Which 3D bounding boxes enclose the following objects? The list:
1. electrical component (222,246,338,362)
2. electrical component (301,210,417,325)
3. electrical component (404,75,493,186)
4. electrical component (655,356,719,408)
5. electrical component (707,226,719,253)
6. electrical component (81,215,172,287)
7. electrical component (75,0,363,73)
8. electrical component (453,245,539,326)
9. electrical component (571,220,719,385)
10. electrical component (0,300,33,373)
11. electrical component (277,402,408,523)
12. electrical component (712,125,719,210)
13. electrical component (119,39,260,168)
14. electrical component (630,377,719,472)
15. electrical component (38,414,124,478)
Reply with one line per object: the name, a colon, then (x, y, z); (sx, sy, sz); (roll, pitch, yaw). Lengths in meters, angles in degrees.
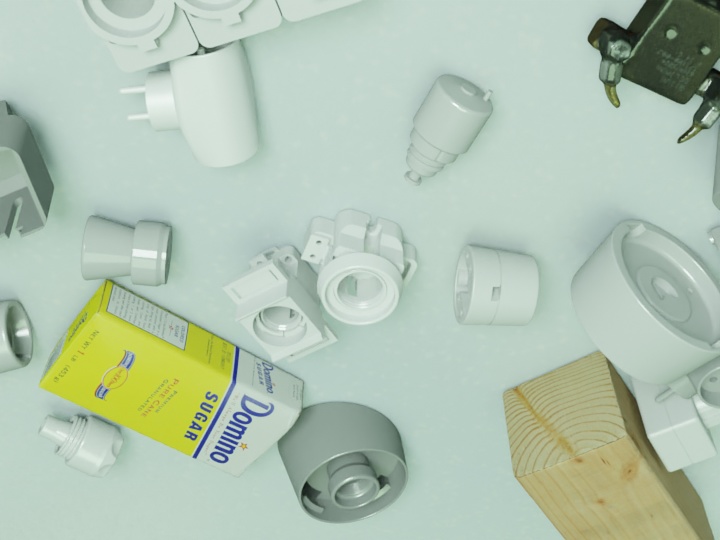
electrical component: (-0.053, 0.021, 0.745); (0.042, 0.063, 0.081); (-24, 124, 20)
electrical component: (0.000, 0.000, 0.733); (0.078, 0.057, 0.058); (17, 127, -13)
electrical component: (0.051, -0.086, 0.675); (0.040, 0.040, 0.078); (21, 126, -16)
electrical component: (0.241, 0.067, 0.772); (0.043, 0.077, 0.079); (34, 122, -24)
electrical component: (0.283, 0.001, 0.730); (0.061, 0.061, 0.096); (-25, 124, 19)
electrical component: (-0.158, -0.013, 0.731); (0.055, 0.045, 0.045); (6, 128, -5)
electrical component: (-0.079, -0.176, 0.590); (0.150, 0.061, 0.089); (-14, 127, 11)
electrical component: (0.094, 0.012, 0.745); (0.047, 0.055, 0.055); (5, 128, -9)
electrical component: (0.192, 0.027, 0.725); (0.108, 0.108, 0.060); (26, 130, -19)
electrical component: (-0.268, 0.050, 0.777); (0.047, 0.055, 0.055); (-11, 128, 4)
electrical component: (-0.012, 0.156, 0.868); (0.099, 0.064, 0.099); (-9, 131, -11)
electrical component: (0.268, -0.051, 0.652); (0.108, 0.060, 0.108); (14, 170, 2)
electrical component: (-0.107, -0.105, 0.658); (0.079, 0.043, 0.077); (-5, 129, 4)
electrical component: (0.253, 0.102, 0.808); (0.077, 0.065, 0.047); (-25, 125, 18)
electrical component: (-0.222, 0.135, 0.850); (0.062, 0.043, 0.043); (29, 123, -20)
